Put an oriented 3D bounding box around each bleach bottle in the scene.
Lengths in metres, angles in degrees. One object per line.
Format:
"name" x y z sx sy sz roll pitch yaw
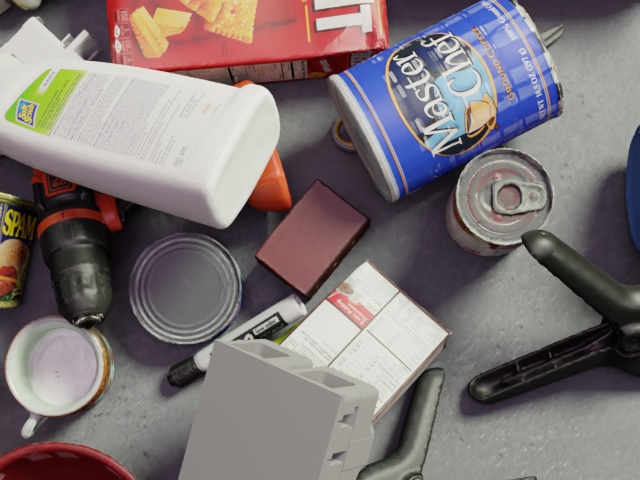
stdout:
"bleach bottle" -0.162 -0.089 0.763 0.251 0.068 0.102 18 64 19

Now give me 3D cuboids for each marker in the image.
"marker" -0.065 0.078 0.810 0.121 0.020 0.020 -31 84 12

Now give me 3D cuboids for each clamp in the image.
"clamp" 0.078 0.189 0.777 0.120 0.039 0.171 39 67 8
"clamp" 0.219 0.056 0.769 0.210 0.165 0.036 -2 42 -5

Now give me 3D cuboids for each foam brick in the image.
"foam brick" -0.005 0.001 0.812 0.051 0.053 0.078 39 87 5

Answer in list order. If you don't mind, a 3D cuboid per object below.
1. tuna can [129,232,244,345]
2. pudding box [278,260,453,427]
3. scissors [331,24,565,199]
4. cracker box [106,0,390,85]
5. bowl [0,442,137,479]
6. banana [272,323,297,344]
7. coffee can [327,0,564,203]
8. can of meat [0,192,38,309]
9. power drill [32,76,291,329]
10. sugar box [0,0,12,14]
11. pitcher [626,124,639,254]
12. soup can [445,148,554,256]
"tuna can" -0.102 0.038 0.821 0.086 0.034 0.086 0 84 2
"pudding box" 0.028 0.083 0.790 0.090 0.039 0.113 42 72 11
"scissors" 0.109 -0.096 0.836 0.202 0.016 0.096 -17 85 1
"cracker box" -0.059 -0.207 0.827 0.213 0.072 0.164 -5 84 1
"bowl" -0.192 0.229 0.793 0.162 0.055 0.162 0 84 2
"banana" -0.036 0.162 0.792 0.070 0.037 0.198 -13 73 18
"coffee can" 0.090 -0.103 0.777 0.140 0.103 0.103 -27 84 -1
"can of meat" -0.252 0.006 0.797 0.057 0.102 0.084 10 87 4
"power drill" -0.120 -0.036 0.795 0.187 0.057 0.184 -15 62 -3
"sugar box" -0.346 -0.178 0.848 0.176 0.048 0.093 -36 84 -1
"pitcher" 0.352 -0.050 0.765 0.243 0.145 0.149 -2 68 5
"soup can" 0.129 -0.025 0.784 0.068 0.102 0.068 0 84 2
